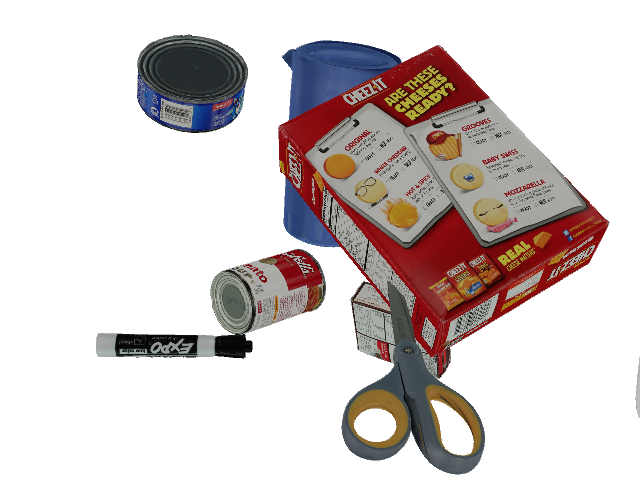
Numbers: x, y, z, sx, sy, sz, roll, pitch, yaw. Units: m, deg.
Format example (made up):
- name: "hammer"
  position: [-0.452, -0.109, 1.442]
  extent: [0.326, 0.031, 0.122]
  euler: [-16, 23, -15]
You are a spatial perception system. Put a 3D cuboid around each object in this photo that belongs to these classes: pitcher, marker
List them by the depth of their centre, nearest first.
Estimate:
- name: "marker"
  position: [-0.114, 0.082, 0.833]
  extent: [0.121, 0.020, 0.020]
  euler: [0, 0, 2]
- name: "pitcher"
  position: [0.029, -0.117, 1.321]
  extent: [0.144, 0.243, 0.149]
  euler: [-3, 25, -22]

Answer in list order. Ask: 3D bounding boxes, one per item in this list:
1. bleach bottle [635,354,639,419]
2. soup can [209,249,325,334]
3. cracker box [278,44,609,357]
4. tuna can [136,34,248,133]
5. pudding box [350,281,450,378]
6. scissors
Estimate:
- name: "bleach bottle"
  position: [0.287, 0.060, 0.761]
  extent: [0.103, 0.068, 0.250]
  euler: [10, 22, 19]
- name: "soup can"
  position: [-0.054, 0.052, 1.094]
  extent: [0.102, 0.068, 0.069]
  euler: [-16, 11, -43]
- name: "cracker box"
  position: [0.091, -0.035, 0.845]
  extent: [0.164, 0.214, 0.072]
  euler: [-29, -27, -20]
- name: "tuna can"
  position: [-0.101, -0.123, 0.838]
  extent: [0.086, 0.086, 0.034]
  euler: [6, -46, -6]
- name: "pudding box"
  position: [0.094, 0.104, 1.241]
  extent: [0.114, 0.090, 0.039]
  euler: [16, 46, 25]
- name: "scissors"
  position: [0.042, 0.084, 0.710]
  extent: [0.096, 0.016, 0.202]
  euler: [-5, 32, -18]
